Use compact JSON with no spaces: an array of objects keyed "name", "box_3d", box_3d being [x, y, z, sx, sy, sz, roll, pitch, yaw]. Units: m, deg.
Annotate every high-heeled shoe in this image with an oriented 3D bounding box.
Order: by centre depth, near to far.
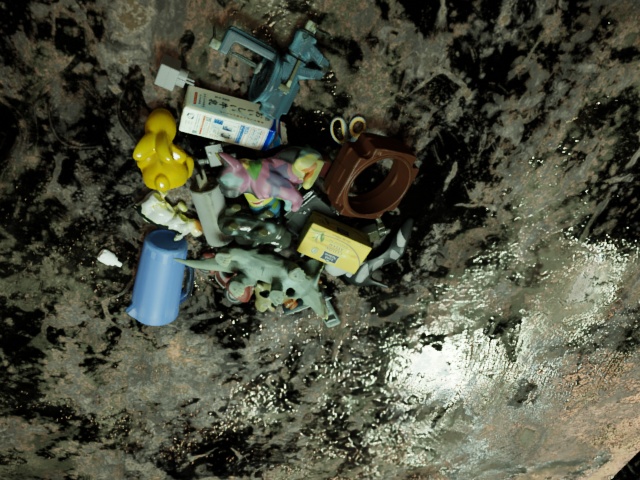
[{"name":"high-heeled shoe","box_3d":[0.162,0.028,1.523,0.145,0.086,0.248,23,105,10]}]

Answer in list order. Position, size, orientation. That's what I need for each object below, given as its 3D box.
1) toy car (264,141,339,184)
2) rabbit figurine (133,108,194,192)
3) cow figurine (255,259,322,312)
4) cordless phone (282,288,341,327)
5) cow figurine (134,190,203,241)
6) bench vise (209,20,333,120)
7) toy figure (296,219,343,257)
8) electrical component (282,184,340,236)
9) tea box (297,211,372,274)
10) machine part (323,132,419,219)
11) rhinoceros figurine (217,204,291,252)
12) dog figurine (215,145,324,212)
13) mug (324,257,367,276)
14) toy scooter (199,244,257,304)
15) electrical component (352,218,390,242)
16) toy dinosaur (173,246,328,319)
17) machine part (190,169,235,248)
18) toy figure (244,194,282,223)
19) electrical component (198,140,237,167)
[{"name":"toy car","box_3d":[-0.037,-0.191,1.306,0.202,0.053,0.089,9,132,-17]},{"name":"rabbit figurine","box_3d":[-0.360,-0.203,1.195,0.122,0.162,0.173,5,110,1]},{"name":"cow figurine","box_3d":[-0.105,0.131,1.513,0.195,0.127,0.085,-41,158,3]},{"name":"cordless phone","box_3d":[-0.022,0.212,1.608,0.147,0.089,0.184,-22,132,6]},{"name":"cow figurine","box_3d":[-0.378,-0.052,1.344,0.098,0.068,0.167,-33,123,21]},{"name":"bench vise","box_3d":[-0.107,-0.376,1.113,0.240,0.129,0.223,20,119,-29]},{"name":"toy figure","box_3d":[-0.002,-0.003,1.454,0.154,0.058,0.064,-28,161,12]},{"name":"electrical component","box_3d":[-0.032,-0.072,1.399,0.134,0.058,0.114,-41,122,20]},{"name":"tea box","box_3d":[0.036,0.007,1.378,0.169,0.068,0.098,21,121,-15]},{"name":"machine part","box_3d":[0.126,-0.151,1.314,0.201,0.087,0.201,3,129,-37]},{"name":"rhinoceros figurine","box_3d":[-0.157,-0.022,1.319,0.190,0.073,0.112,14,150,-23]},{"name":"dog figurine","box_3d":[-0.124,-0.160,1.197,0.219,0.108,0.191,28,92,-20]},{"name":"mug","box_3d":[0.057,0.049,1.496,0.107,0.081,0.109,-38,125,26]},{"name":"toy scooter","box_3d":[-0.233,0.083,1.464,0.135,0.075,0.183,-38,105,17]},{"name":"electrical component","box_3d":[0.134,-0.028,1.474,0.102,0.045,0.078,-22,157,10]},{"name":"toy dinosaur","box_3d":[-0.149,0.074,1.372,0.405,0.192,0.131,21,100,1]},{"name":"machine part","box_3d":[-0.267,-0.070,1.345,0.079,0.079,0.242,-12,129,-1]},{"name":"toy figure","box_3d":[-0.149,-0.114,1.331,0.082,0.089,0.180,-26,137,0]},{"name":"electrical component","box_3d":[-0.248,-0.207,1.276,0.094,0.021,0.063,-12,129,0]}]
